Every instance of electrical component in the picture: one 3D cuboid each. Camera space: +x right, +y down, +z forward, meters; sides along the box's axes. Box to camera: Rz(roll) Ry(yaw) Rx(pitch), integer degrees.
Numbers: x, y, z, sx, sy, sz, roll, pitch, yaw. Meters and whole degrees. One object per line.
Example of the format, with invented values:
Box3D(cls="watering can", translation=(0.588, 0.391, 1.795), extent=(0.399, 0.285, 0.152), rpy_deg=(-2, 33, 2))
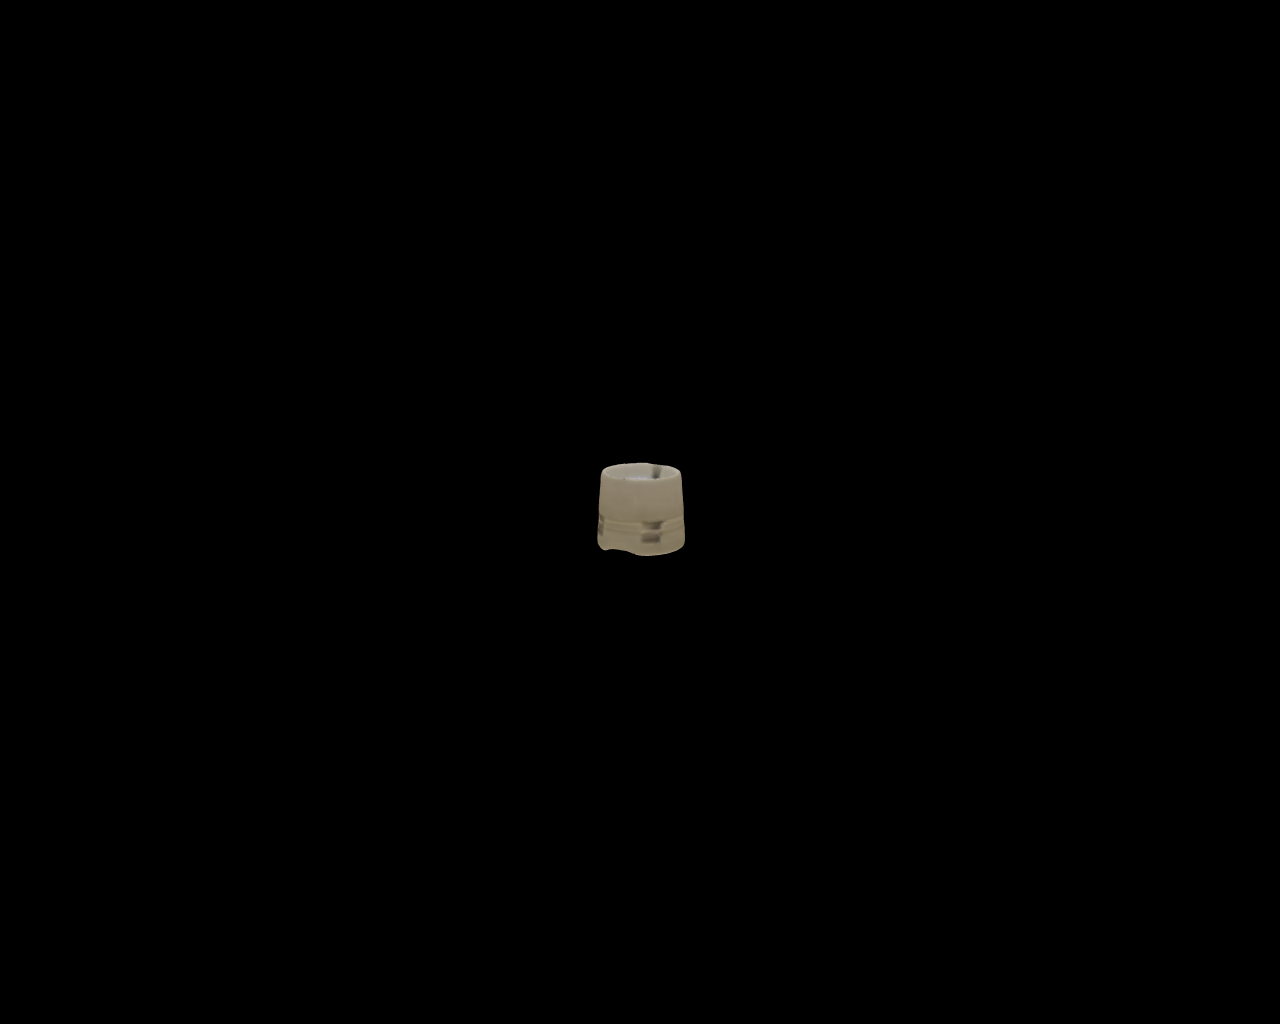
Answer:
Box3D(cls="electrical component", translation=(0.001, -0.003, 0.650), extent=(0.055, 0.047, 0.055), rpy_deg=(0, 15, 0))
